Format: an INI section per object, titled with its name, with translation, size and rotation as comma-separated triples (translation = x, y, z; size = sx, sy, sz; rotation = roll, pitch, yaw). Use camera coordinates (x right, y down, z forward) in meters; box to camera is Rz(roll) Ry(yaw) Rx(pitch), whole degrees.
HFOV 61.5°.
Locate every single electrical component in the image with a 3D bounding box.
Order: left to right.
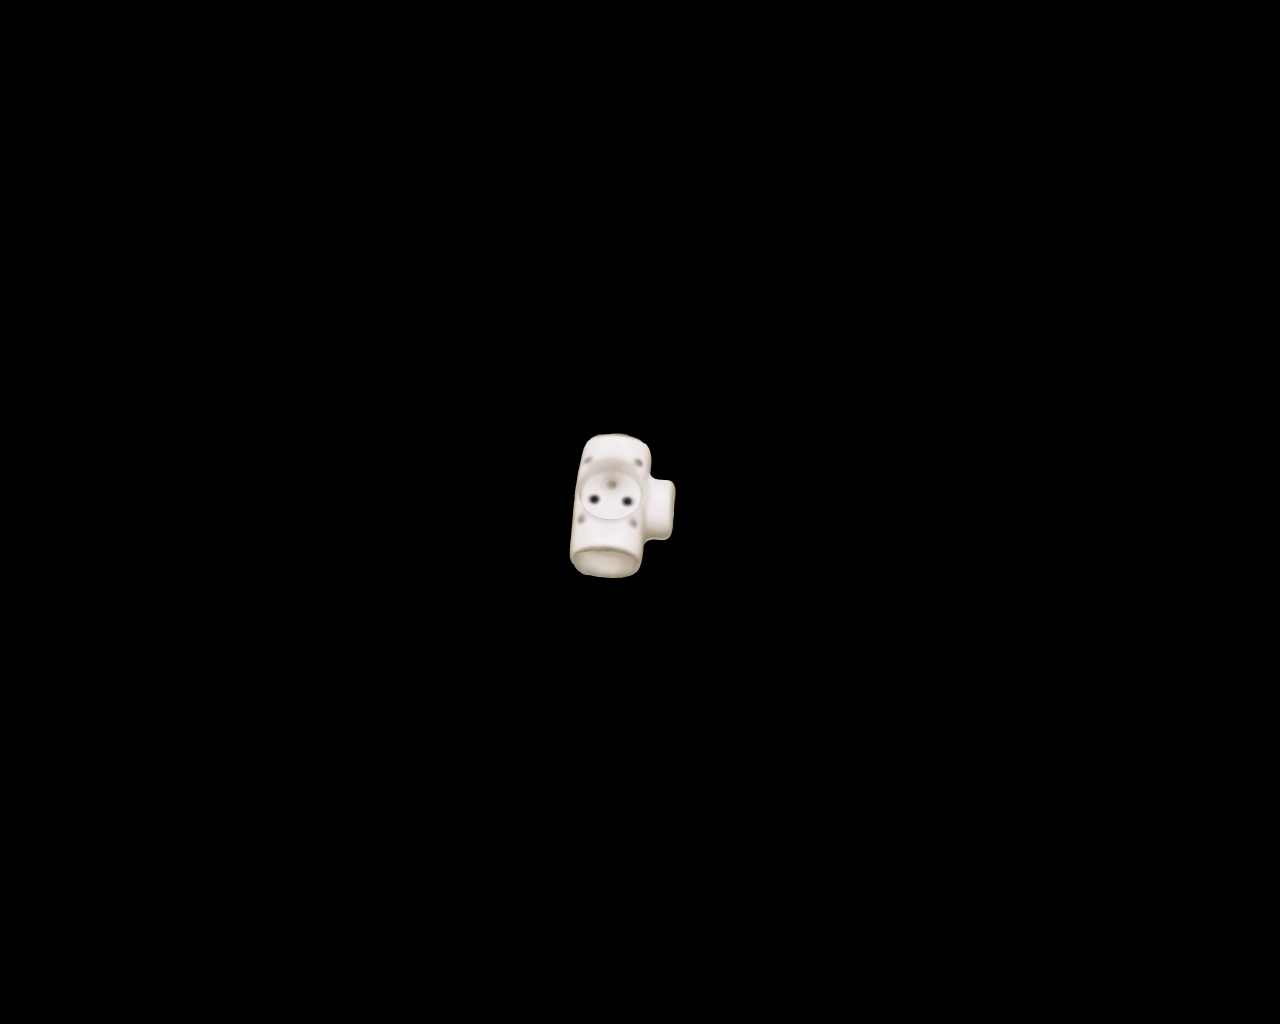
[electrical component]
translation = 0.001, -0.003, 0.650
size = 0.079, 0.077, 0.044
rotation = 4, -28, 2
